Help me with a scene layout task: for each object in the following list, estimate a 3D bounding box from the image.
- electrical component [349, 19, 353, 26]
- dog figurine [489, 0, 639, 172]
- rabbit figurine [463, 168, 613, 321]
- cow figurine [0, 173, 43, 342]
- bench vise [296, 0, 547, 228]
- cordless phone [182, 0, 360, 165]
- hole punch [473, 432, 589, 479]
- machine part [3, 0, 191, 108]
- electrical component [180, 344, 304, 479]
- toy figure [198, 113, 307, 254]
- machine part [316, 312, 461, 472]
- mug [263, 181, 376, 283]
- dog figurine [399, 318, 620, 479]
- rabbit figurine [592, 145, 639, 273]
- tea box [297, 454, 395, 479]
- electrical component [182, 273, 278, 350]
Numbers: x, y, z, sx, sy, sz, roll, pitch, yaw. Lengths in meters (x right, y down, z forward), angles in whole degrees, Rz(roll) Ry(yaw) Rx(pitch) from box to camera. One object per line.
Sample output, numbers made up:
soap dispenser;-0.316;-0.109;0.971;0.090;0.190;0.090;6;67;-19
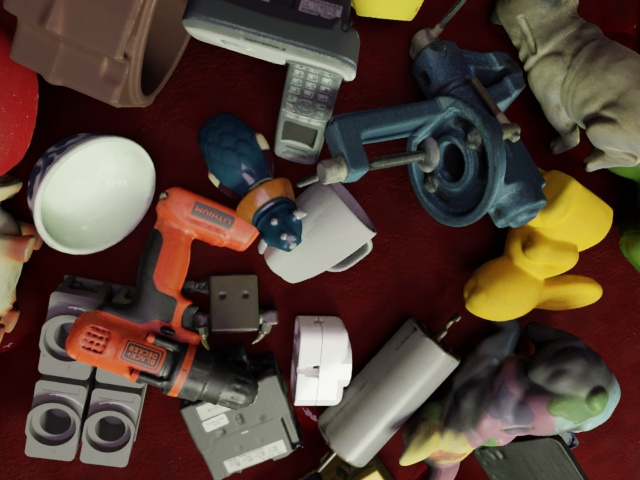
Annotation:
electrical component;-0.026;-0.227;0.502;0.119;0.048;0.074;24;118;-14
dog figurine;0.257;-0.174;0.513;0.121;0.172;0.190;-45;114;-7
rabbit figurine;0.228;0.016;0.590;0.162;0.122;0.173;31;96;-31
cow figurine;-0.336;-0.003;0.507;0.127;0.086;0.194;17;102;-20
bench vise;0.098;-0.103;0.491;0.241;0.129;0.223;-15;83;-25
cordless phone;-0.046;-0.145;0.493;0.147;0.184;0.089;14;58;-4
hole punch;0.263;0.259;0.679;0.116;0.092;0.142;-24;113;30
machine part;-0.142;-0.208;0.417;0.087;0.201;0.201;25;100;-12
electrical component;-0.090;0.189;0.608;0.115;0.058;0.134;-18;107;-6
toy figure;-0.061;-0.053;0.518;0.064;0.058;0.154;-44;73;36
machine part;0.078;0.174;0.622;0.079;0.079;0.243;39;95;-16
mug;-0.001;-0.002;0.568;0.107;0.081;0.109;-36;137;12
dog figurine;0.191;0.197;0.595;0.219;0.192;0.108;-44;115;-15
rabbit figurine;0.371;-0.063;0.572;0.159;0.121;0.170;-35;84;41
tea box;0.015;0.337;0.659;0.170;0.068;0.098;-34;108;2
electrical component;-0.097;0.077;0.586;0.102;0.045;0.078;-7;77;-10
